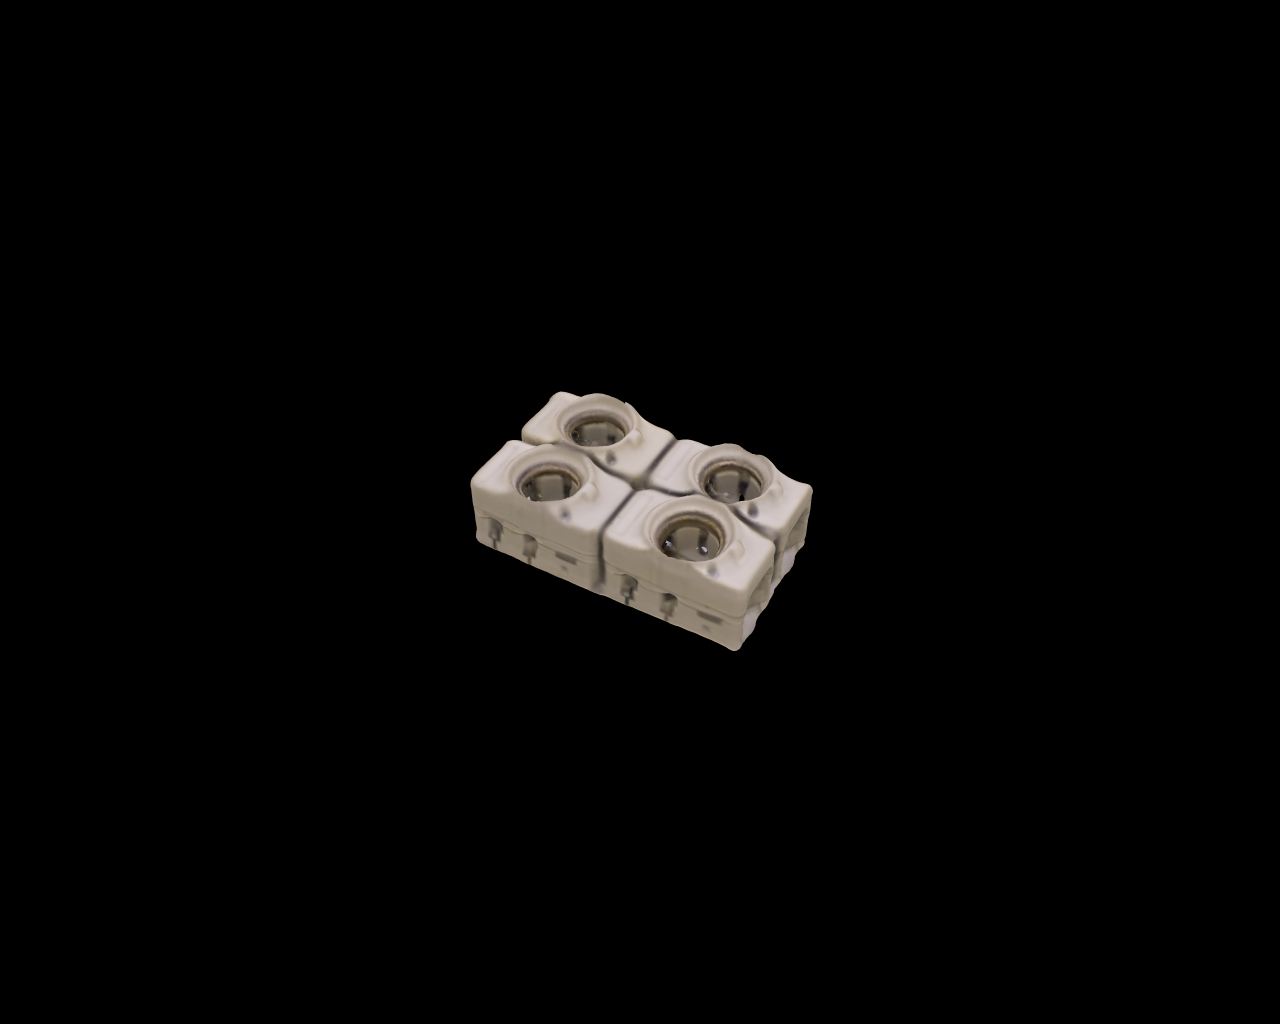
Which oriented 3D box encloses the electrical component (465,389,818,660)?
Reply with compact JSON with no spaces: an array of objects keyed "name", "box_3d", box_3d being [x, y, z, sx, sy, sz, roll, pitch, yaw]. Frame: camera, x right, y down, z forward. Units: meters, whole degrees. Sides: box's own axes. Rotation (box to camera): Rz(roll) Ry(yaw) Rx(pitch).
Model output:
[{"name":"electrical component","box_3d":[0.001,-0.003,0.650,0.186,0.060,0.106,22,49,21]}]
